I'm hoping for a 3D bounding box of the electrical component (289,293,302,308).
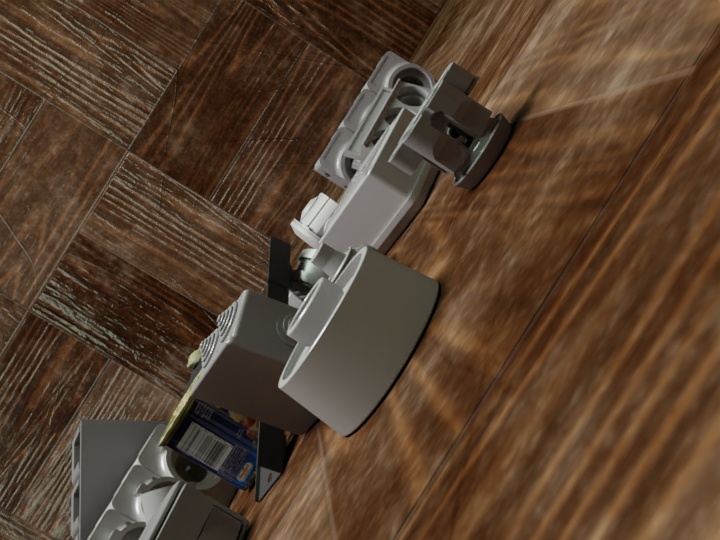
[{"bbox_3d":[-0.062,0.040,1.071,0.108,0.060,0.108,-57,6,9],"label":"electrical component"}]

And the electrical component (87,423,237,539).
[{"bbox_3d":[-0.173,0.217,0.928,0.061,0.089,0.150,-53,8,41],"label":"electrical component"}]

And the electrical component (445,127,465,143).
[{"bbox_3d":[0.070,-0.111,0.865,0.044,0.044,0.065,-58,11,3],"label":"electrical component"}]

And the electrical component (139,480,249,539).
[{"bbox_3d":[-0.123,0.200,0.737,0.061,0.062,0.096,-55,7,29],"label":"electrical component"}]

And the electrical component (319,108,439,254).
[{"bbox_3d":[0.023,-0.072,0.969,0.108,0.056,0.108,-52,8,44],"label":"electrical component"}]

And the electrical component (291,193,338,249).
[{"bbox_3d":[-0.028,-0.040,1.113,0.051,0.080,0.080,-53,6,1],"label":"electrical component"}]

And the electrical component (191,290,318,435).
[{"bbox_3d":[-0.060,0.065,0.752,0.099,0.100,0.048,129,158,-50],"label":"electrical component"}]

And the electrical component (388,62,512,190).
[{"bbox_3d":[0.064,-0.091,0.723,0.078,0.057,0.058,-58,6,3],"label":"electrical component"}]

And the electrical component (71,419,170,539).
[{"bbox_3d":[-0.221,0.222,1.006,0.061,0.089,0.150,128,141,-55],"label":"electrical component"}]

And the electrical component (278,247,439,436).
[{"bbox_3d":[-0.008,0.037,0.638,0.108,0.060,0.108,-57,6,9],"label":"electrical component"}]

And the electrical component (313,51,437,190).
[{"bbox_3d":[0.027,-0.155,1.199,0.150,0.089,0.062,-59,6,-7],"label":"electrical component"}]

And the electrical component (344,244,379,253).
[{"bbox_3d":[0.000,0.000,0.874,0.040,0.040,0.046,-56,0,15],"label":"electrical component"}]

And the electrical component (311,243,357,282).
[{"bbox_3d":[-0.006,0.003,0.790,0.048,0.062,0.048,-57,6,9],"label":"electrical component"}]

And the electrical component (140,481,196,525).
[{"bbox_3d":[-0.140,0.208,0.829,0.043,0.043,0.081,134,123,-64],"label":"electrical component"}]

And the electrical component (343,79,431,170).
[{"bbox_3d":[0.039,-0.133,1.105,0.063,0.079,0.121,97,-166,-45],"label":"electrical component"}]
